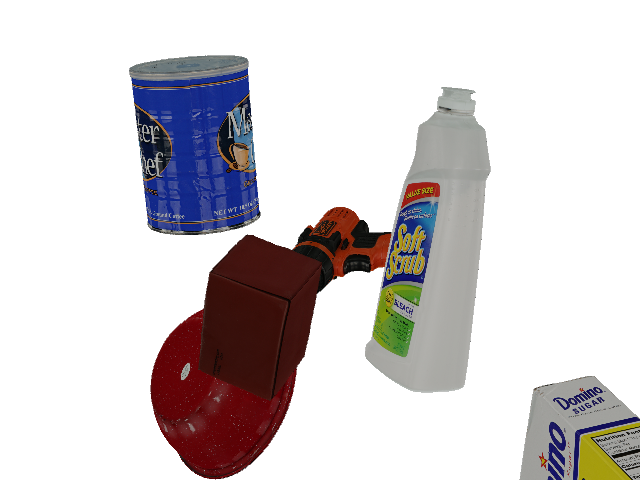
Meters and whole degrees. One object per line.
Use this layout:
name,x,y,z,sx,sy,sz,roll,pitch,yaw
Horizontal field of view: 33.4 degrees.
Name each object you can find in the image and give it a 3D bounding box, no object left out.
bleach bottle,0.096,-0.004,0.907,0.068,0.251,0.103,0,14,-24
sugar box,0.157,0.151,0.509,0.048,0.093,0.176,-9,28,-22
bowl,-0.094,0.116,0.901,0.055,0.162,0.162,26,-17,-39
power drill,0.059,0.026,1.114,0.188,0.057,0.184,8,32,19
coffee can,-0.109,-0.086,0.938,0.103,0.140,0.103,-4,17,1
foam brick,-0.037,0.046,0.645,0.053,0.078,0.051,21,35,15
